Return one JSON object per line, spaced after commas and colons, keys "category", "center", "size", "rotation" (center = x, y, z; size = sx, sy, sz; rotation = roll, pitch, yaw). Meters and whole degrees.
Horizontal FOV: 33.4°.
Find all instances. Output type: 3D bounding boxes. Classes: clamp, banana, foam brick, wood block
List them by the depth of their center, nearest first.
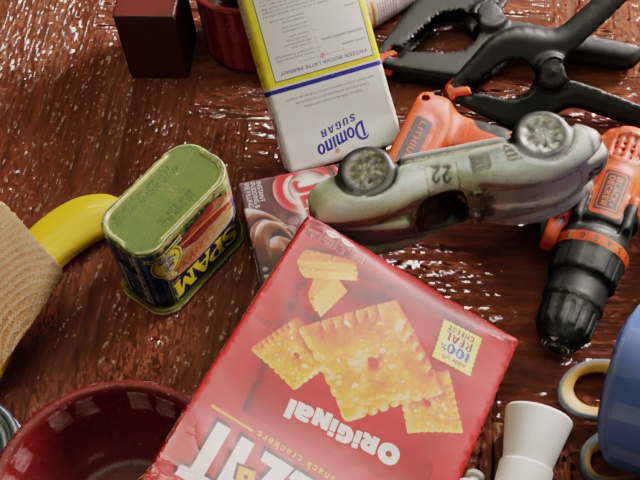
{"category": "wood block", "center": [-0.296, 0.009, 0.748], "size": [0.206, 0.090, 0.090], "rotation": [15, 62, 30]}
{"category": "banana", "center": [-0.205, 0.028, 0.785], "size": [0.070, 0.037, 0.197], "rotation": [29, 65, 27]}
{"category": "clamp", "center": [0.187, -0.123, 0.831], "size": [0.171, 0.039, 0.120], "rotation": [-20, 92, 11]}
{"category": "foam brick", "center": [-0.136, -0.178, 0.885], "size": [0.051, 0.078, 0.053], "rotation": [3, 58, 5]}
{"category": "clamp", "center": [0.141, -0.189, 0.886], "size": [0.210, 0.036, 0.164], "rotation": [-15, 67, -2]}

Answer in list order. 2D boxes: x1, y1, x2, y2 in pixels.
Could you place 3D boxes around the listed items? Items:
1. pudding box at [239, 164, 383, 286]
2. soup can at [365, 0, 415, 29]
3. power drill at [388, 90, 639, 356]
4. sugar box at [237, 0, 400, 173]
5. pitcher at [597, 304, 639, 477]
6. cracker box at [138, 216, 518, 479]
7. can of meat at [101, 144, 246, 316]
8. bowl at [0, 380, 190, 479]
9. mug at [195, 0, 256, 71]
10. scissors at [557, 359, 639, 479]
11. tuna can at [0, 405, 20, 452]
{"category": "pudding box", "center": [-0.005, 0.001, 0.783], "size": [0.090, 0.039, 0.113], "rotation": [-12, 58, -4]}
{"category": "soup can", "center": [0.040, -0.215, 0.898], "size": [0.102, 0.068, 0.068], "rotation": [-34, 61, -14]}
{"category": "power drill", "center": [0.136, -0.022, 0.777], "size": [0.188, 0.057, 0.184], "rotation": [20, 64, 15]}
{"category": "sugar box", "center": [-0.005, -0.147, 0.815], "size": [0.093, 0.048, 0.176], "rotation": [-16, 101, -6]}
{"category": "pitcher", "center": [0.292, 0.100, 0.599], "size": [0.243, 0.145, 0.149], "rotation": [14, 36, 30]}
{"category": "cracker box", "center": [0.007, 0.111, 0.654], "size": [0.164, 0.072, 0.213], "rotation": [32, 55, 0]}
{"category": "can of meat", "center": [-0.105, -0.009, 0.773], "size": [0.057, 0.084, 0.102], "rotation": [32, 66, 22]}
{"category": "bowl", "center": [-0.128, 0.173, 0.678], "size": [0.162, 0.055, 0.162], "rotation": [-2, 58, 4]}
{"category": "mug", "center": [-0.052, -0.188, 0.881], "size": [0.117, 0.081, 0.093], "rotation": [38, 68, 25]}
{"category": "scissors", "center": [0.247, 0.093, 0.717], "size": [0.201, 0.016, 0.096], "rotation": [-30, 60, -14]}
{"category": "tuna can", "center": [-0.238, 0.149, 0.715], "size": [0.086, 0.034, 0.086], "rotation": [-3, 58, 4]}
